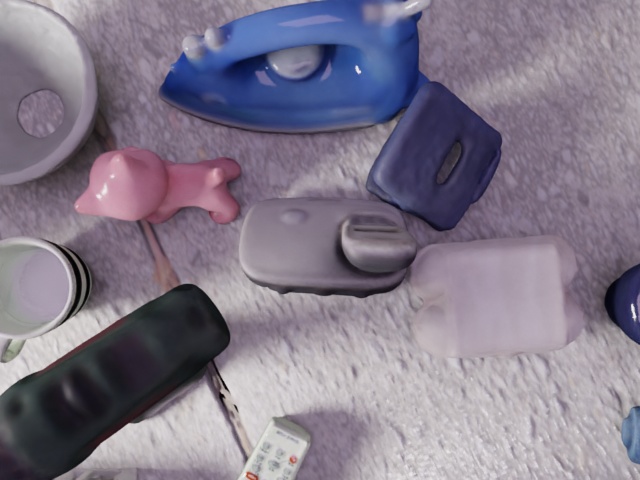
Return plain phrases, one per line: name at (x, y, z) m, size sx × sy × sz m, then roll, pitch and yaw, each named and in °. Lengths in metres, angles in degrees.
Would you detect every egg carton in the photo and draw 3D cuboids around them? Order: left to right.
egg carton at (0.157, 0.052, 0.514) m, size 0.150 × 0.069 × 0.107 m, roll -6°, pitch 87°, yaw 0°

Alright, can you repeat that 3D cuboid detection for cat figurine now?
cat figurine at (-0.138, -0.049, 0.496) m, size 0.128 × 0.117 × 0.067 m, roll -4°, pitch 86°, yaw 0°

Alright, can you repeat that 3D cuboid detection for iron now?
iron at (-0.028, -0.160, 0.491) m, size 0.258 × 0.141 × 0.119 m, roll -8°, pitch 86°, yaw 0°

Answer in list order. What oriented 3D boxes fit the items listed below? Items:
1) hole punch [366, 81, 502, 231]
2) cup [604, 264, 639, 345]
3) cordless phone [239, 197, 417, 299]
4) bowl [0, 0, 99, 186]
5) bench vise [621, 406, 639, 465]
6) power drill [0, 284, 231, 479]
hole punch at (0.106, -0.072, 0.510) m, size 0.101 × 0.091 × 0.109 m, roll 29°, pitch 87°, yaw 2°
cup at (0.305, 0.049, 0.501) m, size 0.118 × 0.095 × 0.092 m, roll -28°, pitch 87°, yaw -1°
cordless phone at (0.004, 0.002, 0.459) m, size 0.147 × 0.185 × 0.094 m, roll -1°, pitch 86°, yaw 0°
bowl at (-0.274, -0.126, 0.523) m, size 0.167 × 0.074 × 0.167 m, roll 0°, pitch 87°, yaw 0°
bench vise at (0.375, 0.169, 0.431) m, size 0.207 × 0.219 × 0.121 m, roll -11°, pitch 86°, yaw 0°
power drill at (-0.166, 0.118, 0.441) m, size 0.229 × 0.208 × 0.075 m, roll -37°, pitch 87°, yaw -2°
